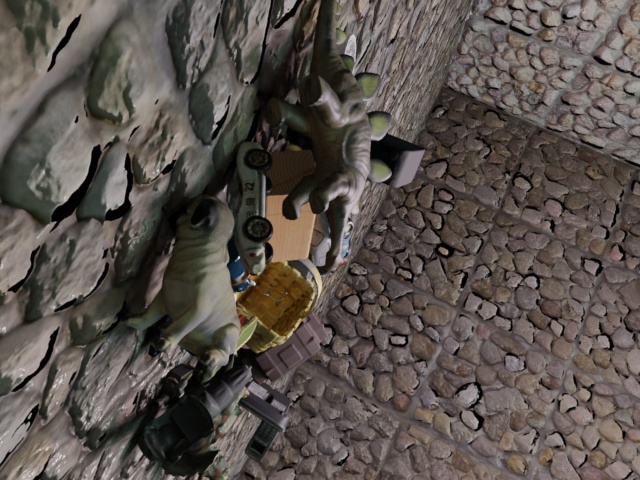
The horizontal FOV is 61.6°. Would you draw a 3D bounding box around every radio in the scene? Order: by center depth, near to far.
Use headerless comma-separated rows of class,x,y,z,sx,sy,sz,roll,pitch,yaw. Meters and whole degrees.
radio,0.066,-0.173,0.984,0.131,0.230,0.073,-33,145,-66

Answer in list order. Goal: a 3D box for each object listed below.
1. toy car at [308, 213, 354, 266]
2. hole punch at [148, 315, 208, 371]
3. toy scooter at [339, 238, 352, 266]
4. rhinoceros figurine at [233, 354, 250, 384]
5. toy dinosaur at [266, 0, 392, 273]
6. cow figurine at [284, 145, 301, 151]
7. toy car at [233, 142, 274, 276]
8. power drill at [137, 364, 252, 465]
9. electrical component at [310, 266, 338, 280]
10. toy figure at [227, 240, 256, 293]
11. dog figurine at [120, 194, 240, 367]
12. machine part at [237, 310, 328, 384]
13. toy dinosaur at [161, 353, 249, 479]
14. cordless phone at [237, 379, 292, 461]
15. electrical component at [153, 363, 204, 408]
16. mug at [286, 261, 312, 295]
toy car,-0.002,-0.003,1.082,0.103,0.109,0.161,-39,149,-31
hole punch,-0.198,0.119,0.813,0.116,0.092,0.142,-116,-135,-68
toy scooter,-0.021,-0.006,1.212,0.135,0.184,0.075,-18,150,-42
rhinoceros figurine,-0.219,0.343,1.321,0.112,0.073,0.190,-44,163,-34
toy dinosaur,0.020,-0.183,0.801,0.198,0.105,0.470,-12,102,-51
cow figurine,-0.007,-0.110,1.011,0.098,0.167,0.068,-58,-142,28
toy car,-0.094,-0.047,0.751,0.073,0.056,0.202,98,-10,-59
power drill,-0.214,0.291,0.914,0.232,0.086,0.207,-36,-178,-10
electrical component,-0.033,0.041,1.305,0.058,0.134,0.115,30,43,-83
toy figure,-0.146,0.048,0.920,0.154,0.064,0.058,93,11,-67
dog figurine,-0.138,0.053,0.698,0.190,0.121,0.172,-63,150,-7
machine part,-0.096,0.225,1.255,0.201,0.087,0.201,-34,-164,-7
toy dinosaur,-0.249,0.377,1.119,0.192,0.131,0.404,-56,162,-44
cordless phone,-0.159,0.433,1.273,0.184,0.147,0.089,-63,173,26
electrical component,-0.251,0.259,0.966,0.078,0.045,0.102,-65,171,1
mug,-0.074,0.074,1.245,0.081,0.107,0.109,-42,155,-69
